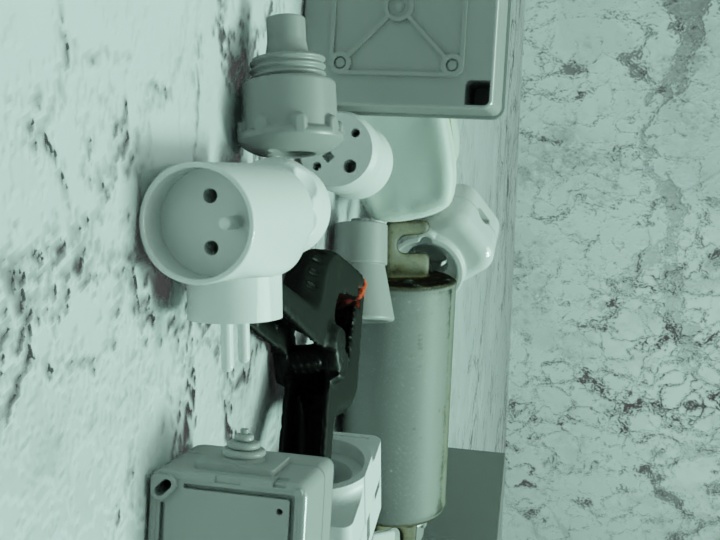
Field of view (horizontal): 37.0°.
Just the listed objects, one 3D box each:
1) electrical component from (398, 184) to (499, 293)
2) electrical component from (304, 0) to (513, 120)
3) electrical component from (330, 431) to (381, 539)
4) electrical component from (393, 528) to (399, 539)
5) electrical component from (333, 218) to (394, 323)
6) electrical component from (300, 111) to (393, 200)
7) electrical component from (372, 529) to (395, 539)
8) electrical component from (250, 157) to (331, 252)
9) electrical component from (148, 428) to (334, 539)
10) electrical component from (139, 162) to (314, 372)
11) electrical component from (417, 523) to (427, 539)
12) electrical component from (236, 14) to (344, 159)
[{"bbox_3d":[0.052,-0.013,0.794,0.053,0.095,0.059,51,27,-16],"label":"electrical component"},{"bbox_3d":[0.027,-0.140,0.592,0.056,0.109,0.108,-12,105,-76],"label":"electrical component"},{"bbox_3d":[-0.020,0.130,0.602,0.089,0.050,0.055,-63,155,-64],"label":"electrical component"},{"bbox_3d":[0.015,0.211,0.853,0.061,0.035,0.035,13,81,-82],"label":"electrical component"},{"bbox_3d":[0.000,0.000,0.683,0.044,0.044,0.065,32,58,-78],"label":"electrical component"},{"bbox_3d":[-0.008,-0.064,0.607,0.055,0.045,0.045,7,87,-79],"label":"electrical component"},{"bbox_3d":[-0.012,0.206,0.672,0.099,0.048,0.099,49,46,-74],"label":"electrical component"},{"bbox_3d":[-0.034,-0.027,0.488,0.062,0.043,0.043,5,89,-80],"label":"electrical component"},{"bbox_3d":[-0.046,0.109,0.430,0.061,0.062,0.096,-14,108,-78],"label":"electrical component"},{"bbox_3d":[-0.048,-0.002,0.413,0.077,0.043,0.079,-21,111,-76],"label":"electrical component"},{"bbox_3d":[0.034,0.224,0.929,0.048,0.048,0.062,-68,166,-57],"label":"electrical component"},{"bbox_3d":[-0.032,-0.082,0.481,0.048,0.048,0.062,7,80,-79],"label":"electrical component"}]
